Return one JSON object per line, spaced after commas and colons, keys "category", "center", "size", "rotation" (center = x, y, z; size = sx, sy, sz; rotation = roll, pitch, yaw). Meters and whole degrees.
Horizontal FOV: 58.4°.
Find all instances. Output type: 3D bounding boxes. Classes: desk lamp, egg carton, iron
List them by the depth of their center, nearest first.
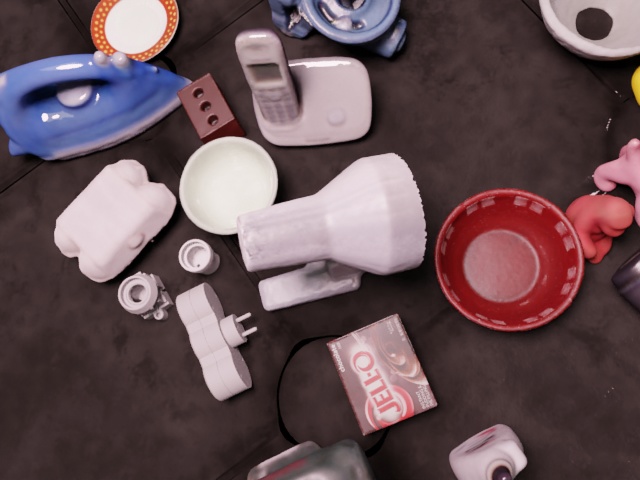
{"category": "desk lamp", "center": [0.006, 0.002, 0.610], "size": [0.203, 0.214, 0.118], "rotation": [-16, 76, 5]}
{"category": "egg carton", "center": [-0.259, -0.024, 0.728], "size": [0.107, 0.069, 0.150], "rotation": [40, 86, 14]}
{"category": "iron", "center": [-0.306, -0.196, 0.734], "size": [0.258, 0.141, 0.118], "rotation": [-15, 76, 5]}

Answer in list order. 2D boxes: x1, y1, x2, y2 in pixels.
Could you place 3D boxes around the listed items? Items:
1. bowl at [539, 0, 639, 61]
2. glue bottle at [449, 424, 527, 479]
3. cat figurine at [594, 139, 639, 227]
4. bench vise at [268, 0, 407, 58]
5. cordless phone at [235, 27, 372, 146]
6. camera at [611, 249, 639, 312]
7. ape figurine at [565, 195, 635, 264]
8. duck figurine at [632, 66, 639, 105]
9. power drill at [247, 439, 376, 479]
{"category": "bowl", "center": [0.344, -0.284, 0.693], "size": [0.167, 0.075, 0.167], "rotation": [-2, 78, 8]}
{"category": "glue bottle", "center": [0.169, 0.219, 0.562], "size": [0.078, 0.173, 0.037], "rotation": [-35, 75, 0]}
{"category": "cat figurine", "center": [0.377, -0.062, 0.620], "size": [0.067, 0.118, 0.127], "rotation": [-42, 76, -2]}
{"category": "bench vise", "center": [-0.002, -0.300, 0.672], "size": [0.207, 0.220, 0.121], "rotation": [5, 79, 10]}
{"category": "cordless phone", "center": [-0.016, -0.184, 0.667], "size": [0.147, 0.185, 0.094], "rotation": [-5, 77, 7]}
{"category": "camera", "center": [0.396, 0.055, 0.601], "size": [0.143, 0.101, 0.136], "rotation": [-45, 76, -3]}
{"category": "ape figurine", "center": [0.314, -0.021, 0.633], "size": [0.078, 0.092, 0.076], "rotation": [-23, 76, 3]}
{"category": "duck figurine", "center": [0.419, -0.182, 0.655], "size": [0.077, 0.086, 0.104], "rotation": [-39, 76, -1]}
{"category": "power drill", "center": [-0.051, 0.265, 0.566], "size": [0.229, 0.208, 0.075], "rotation": [-28, 75, 2]}
